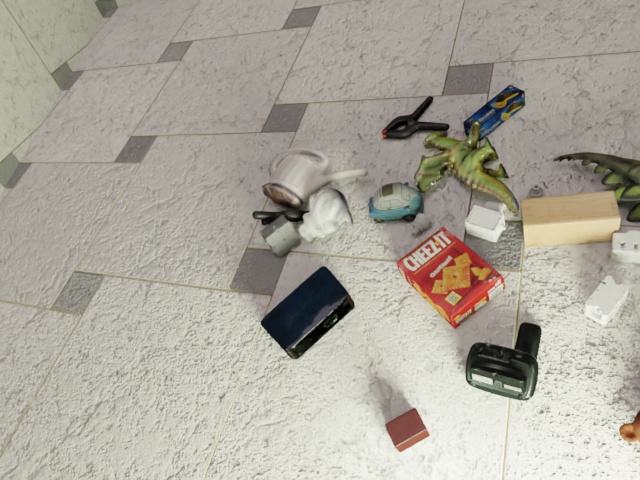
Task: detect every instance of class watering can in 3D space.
[{"bbox_3d":[-0.038,-0.191,1.616,0.350,0.102,0.227,20,66,34],"label":"watering can"}]

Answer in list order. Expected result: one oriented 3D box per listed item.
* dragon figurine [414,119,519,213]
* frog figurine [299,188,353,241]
[{"bbox_3d":[0.388,-0.194,1.457,0.241,0.120,0.421,-23,43,20],"label":"dragon figurine"},{"bbox_3d":[0.005,-0.076,1.505,0.160,0.120,0.139,-25,67,-11],"label":"frog figurine"}]
